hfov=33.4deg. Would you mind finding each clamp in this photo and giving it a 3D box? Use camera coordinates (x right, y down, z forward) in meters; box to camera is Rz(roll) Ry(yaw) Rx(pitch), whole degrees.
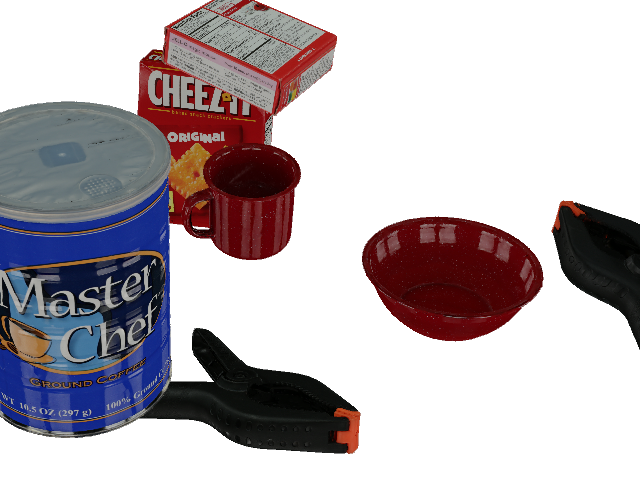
[{"bbox_3d":[-0.061,0.113,0.802,0.210,0.036,0.164,9,18,23],"label":"clamp"},{"bbox_3d":[0.230,0.029,0.727,0.120,0.039,0.172,-6,44,-28],"label":"clamp"}]

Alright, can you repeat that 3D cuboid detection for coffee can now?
[{"bbox_3d":[-0.127,0.015,0.545,0.103,0.140,0.103,3,35,-2],"label":"coffee can"}]

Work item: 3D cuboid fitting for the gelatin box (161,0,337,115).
[{"bbox_3d":[-0.045,-0.122,0.686,0.089,0.030,0.073,26,42,17],"label":"gelatin box"}]

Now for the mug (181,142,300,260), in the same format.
[{"bbox_3d":[-0.078,-0.032,1.030,0.117,0.081,0.093,-17,45,-23],"label":"mug"}]

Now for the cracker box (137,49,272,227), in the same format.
[{"bbox_3d":[-0.147,-0.124,1.359,0.164,0.214,0.072,7,24,5],"label":"cracker box"}]

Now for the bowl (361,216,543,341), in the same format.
[{"bbox_3d":[0.116,0.042,0.963,0.162,0.055,0.162,2,33,-2],"label":"bowl"}]
